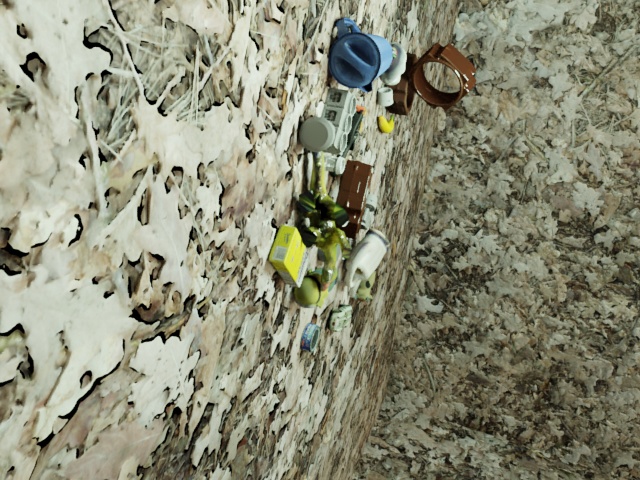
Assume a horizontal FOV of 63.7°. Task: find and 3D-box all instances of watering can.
[{"bbox_3d":[0.161,0.088,1.908,0.227,0.105,0.341,-53,164,-17],"label":"watering can"}]

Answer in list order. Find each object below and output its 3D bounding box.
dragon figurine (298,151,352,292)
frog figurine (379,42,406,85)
[{"bbox_3d":[0.004,-0.068,1.347,0.242,0.122,0.411,168,-83,-87],"label":"dragon figurine"},{"bbox_3d":[0.233,-0.567,1.669,0.159,0.122,0.138,5,78,-61],"label":"frog figurine"}]
